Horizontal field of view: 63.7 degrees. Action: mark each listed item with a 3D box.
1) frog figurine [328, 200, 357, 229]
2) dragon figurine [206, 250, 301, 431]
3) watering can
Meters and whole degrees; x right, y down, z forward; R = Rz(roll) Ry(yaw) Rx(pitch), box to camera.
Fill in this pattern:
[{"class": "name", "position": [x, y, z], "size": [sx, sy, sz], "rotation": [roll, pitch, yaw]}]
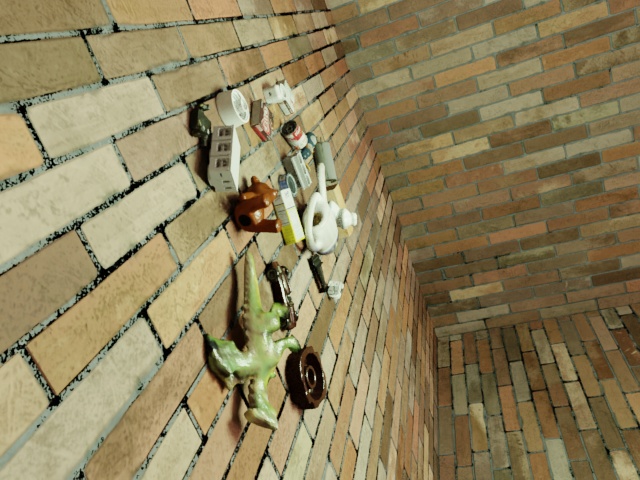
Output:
[{"class": "frog figurine", "position": [0.061, -0.098, 1.997], "size": [0.126, 0.159, 0.134], "rotation": [-85, 154, -47]}, {"class": "dragon figurine", "position": [-0.169, 0.230, 1.190], "size": [0.243, 0.121, 0.413], "rotation": [-7, 73, -63]}, {"class": "watering can", "position": [0.006, -0.094, 1.859], "size": [0.219, 0.104, 0.356], "rotation": [67, 27, -48]}]
